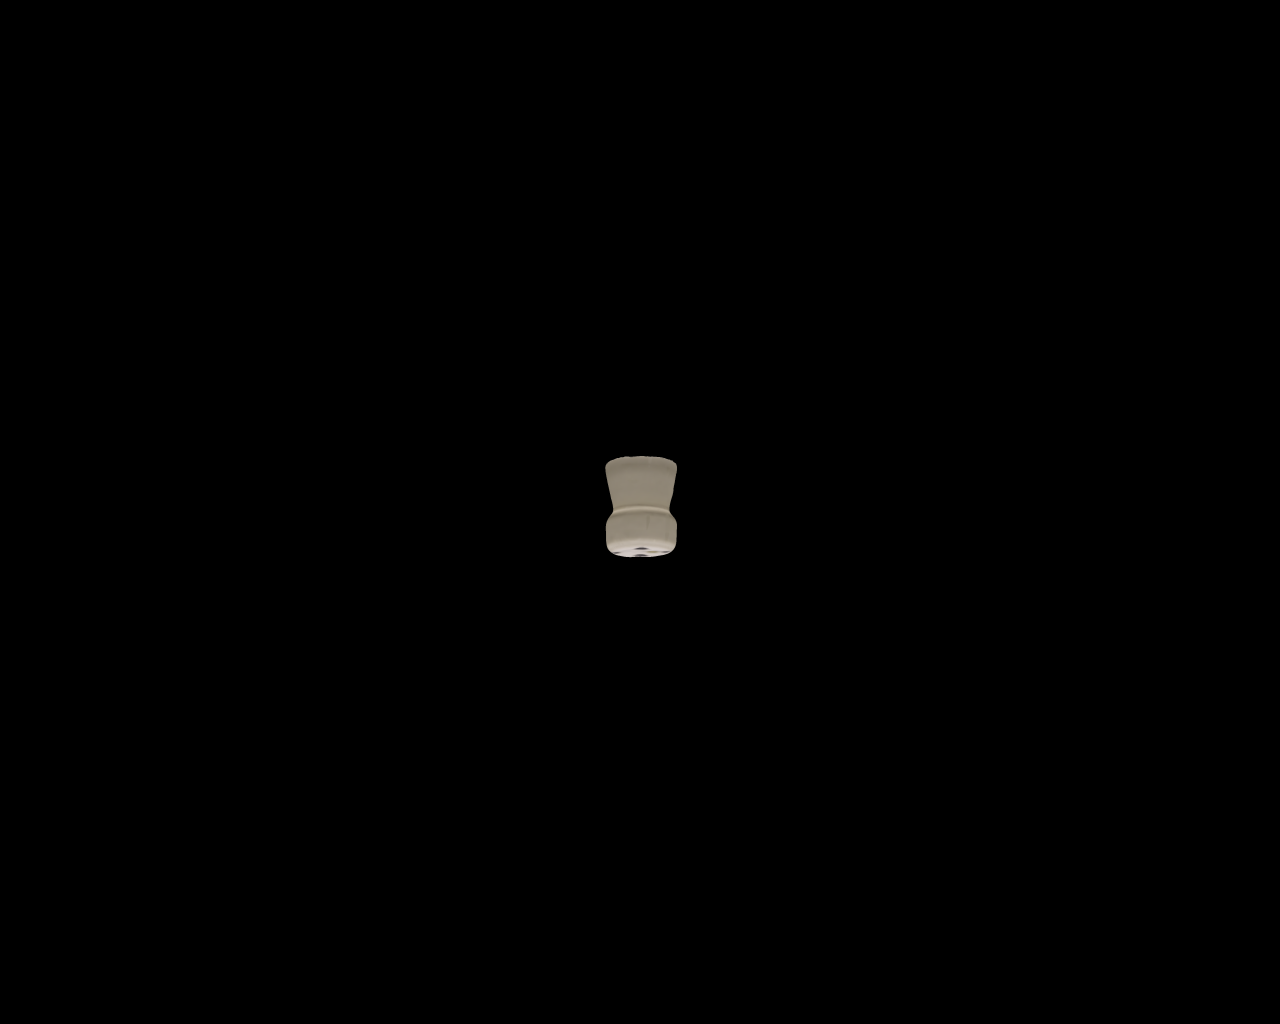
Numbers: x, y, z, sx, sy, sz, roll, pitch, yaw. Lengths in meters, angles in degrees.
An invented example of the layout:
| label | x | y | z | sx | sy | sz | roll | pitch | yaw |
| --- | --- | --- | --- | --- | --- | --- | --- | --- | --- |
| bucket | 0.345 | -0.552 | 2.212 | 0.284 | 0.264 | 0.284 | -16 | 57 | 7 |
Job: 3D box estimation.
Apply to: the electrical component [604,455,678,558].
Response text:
| label | x | y | z | sx | sy | sz | roll | pitch | yaw |
| --- | --- | --- | --- | --- | --- | --- | --- | --- | --- |
| electrical component | 0.001 | -0.003 | 0.650 | 0.045 | 0.055 | 0.045 | 0 | -13 | 0 |
